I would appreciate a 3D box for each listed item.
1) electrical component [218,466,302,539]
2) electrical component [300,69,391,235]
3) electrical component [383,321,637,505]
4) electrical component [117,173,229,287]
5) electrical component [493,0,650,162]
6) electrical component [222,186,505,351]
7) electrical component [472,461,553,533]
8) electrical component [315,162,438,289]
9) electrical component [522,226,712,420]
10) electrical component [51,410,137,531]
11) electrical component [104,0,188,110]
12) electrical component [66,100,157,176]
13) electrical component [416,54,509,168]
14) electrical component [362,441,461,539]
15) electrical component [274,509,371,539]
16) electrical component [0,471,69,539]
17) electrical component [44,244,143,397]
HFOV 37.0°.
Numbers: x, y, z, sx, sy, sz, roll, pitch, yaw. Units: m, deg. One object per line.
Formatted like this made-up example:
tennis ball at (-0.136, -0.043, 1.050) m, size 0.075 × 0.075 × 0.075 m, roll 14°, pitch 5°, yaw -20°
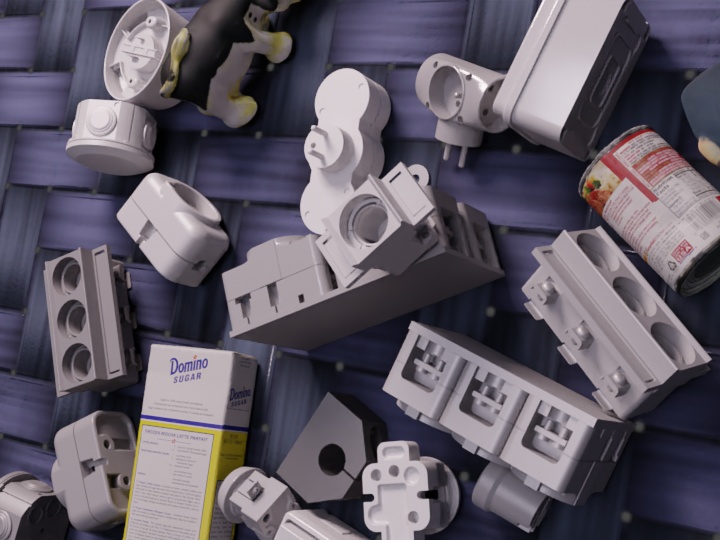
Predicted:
electrical component at (-0.081, 0.188, 0.865) m, size 0.055 × 0.066 × 0.048 m, roll 22°, pitch 58°, yaw 40°
electrical component at (-0.020, -0.096, 0.871) m, size 0.052 × 0.074 × 0.138 m, roll 4°, pitch 83°, yaw 31°
electrical component at (0.102, 0.099, 0.752) m, size 0.150 × 0.089 × 0.061 m, roll 27°, pitch 95°, yaw 32°
electrical component at (-0.163, -0.039, 0.957) m, size 0.059 × 0.054 × 0.095 m, roll -50°, pitch 61°, yaw 13°
electrical component at (0.153, -0.144, 0.776) m, size 0.057 × 0.078 × 0.113 m, roll 28°, pitch 95°, yaw 29°
electrical component at (0.000, 0.000, 0.822) m, size 0.186 × 0.105 × 0.060 m, roll -22°, pitch 70°, yaw 25°
electrical component at (0.110, 0.161, 0.767) m, size 0.046 × 0.040 × 0.040 m, roll 29°, pitch 96°, yaw 27°
electrical component at (0.016, -0.027, 0.717) m, size 0.081 × 0.064 × 0.042 m, roll -41°, pitch 62°, yaw 17°
electrical component at (0.171, 0.036, 0.738) m, size 0.121 × 0.079 × 0.063 m, roll 56°, pitch 131°, yaw 26°
electrical component at (-0.233, 0.180, 0.956) m, size 0.059 × 0.054 × 0.095 m, roll -27°, pitch 68°, yaw 24°
electrical component at (-0.196, -0.199, 1.000) m, size 0.099 × 0.064 × 0.099 m, roll -6°, pitch 78°, yaw 30°
electrical component at (-0.229, -0.121, 0.997) m, size 0.080 × 0.080 × 0.051 m, roll -1°, pitch 75°, yaw 30°
electrical component at (0.079, -0.119, 0.831) m, size 0.077 × 0.044 × 0.079 m, roll 34°, pitch 121°, yaw 47°
electrical component at (0.040, 0.167, 0.796) m, size 0.058 × 0.057 × 0.078 m, roll -10°, pitch 76°, yaw 29°
electrical component at (-0.041, 0.240, 0.827) m, size 0.062 × 0.061 × 0.096 m, roll 26°, pitch 94°, yaw 31°
electrical component at (-0.306, 0.228, 0.976) m, size 0.051 × 0.080 × 0.080 m, roll 16°, pitch 89°, yaw 26°
electrical component at (-0.243, 0.048, 0.981) m, size 0.079 × 0.063 × 0.121 m, roll -20°, pitch 71°, yaw 26°
